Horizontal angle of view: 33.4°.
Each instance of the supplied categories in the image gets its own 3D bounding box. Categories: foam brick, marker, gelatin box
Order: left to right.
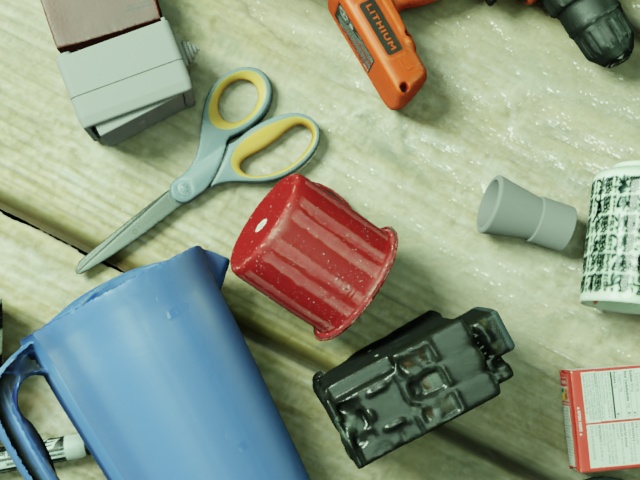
[{"bbox_3d":[-0.197,0.149,0.749,0.121,0.020,0.020,-10,87,-4],"label":"marker"},{"bbox_3d":[-0.154,-0.164,0.757,0.078,0.051,0.053,-16,88,-5],"label":"foam brick"},{"bbox_3d":[0.223,0.127,0.773,0.089,0.030,0.073,-4,85,-4],"label":"gelatin box"}]

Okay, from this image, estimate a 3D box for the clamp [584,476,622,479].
[{"bbox_3d":[0.240,0.213,0.751,0.210,0.036,0.164,20,54,9],"label":"clamp"}]

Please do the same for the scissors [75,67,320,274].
[{"bbox_3d":[-0.099,-0.057,0.771,0.201,0.016,0.096,-22,86,-5],"label":"scissors"}]

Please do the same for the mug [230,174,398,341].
[{"bbox_3d":[-0.005,0.001,0.734,0.081,0.093,0.117,34,40,-16],"label":"mug"}]

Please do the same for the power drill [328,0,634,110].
[{"bbox_3d":[0.114,-0.172,0.774,0.187,0.057,0.184,-31,85,-8],"label":"power drill"}]

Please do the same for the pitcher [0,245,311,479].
[{"bbox_3d":[-0.092,0.139,0.702,0.149,0.145,0.243,-28,91,15],"label":"pitcher"}]
